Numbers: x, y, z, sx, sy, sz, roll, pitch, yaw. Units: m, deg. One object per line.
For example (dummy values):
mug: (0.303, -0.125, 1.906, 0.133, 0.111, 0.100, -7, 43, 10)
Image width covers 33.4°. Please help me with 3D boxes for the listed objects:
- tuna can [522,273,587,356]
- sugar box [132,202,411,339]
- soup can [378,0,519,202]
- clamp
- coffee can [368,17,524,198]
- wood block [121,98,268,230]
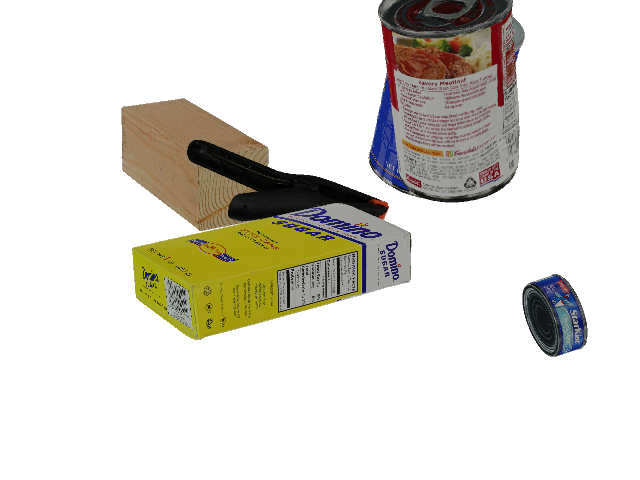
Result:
tuna can: (0.253, 0.082, 1.157, 0.033, 0.086, 0.086, -17, 3, -11)
sugar box: (-0.032, 0.016, 0.750, 0.175, 0.048, 0.093, -16, 25, -31)
soup can: (0.070, -0.080, 0.568, 0.068, 0.102, 0.068, -7, 36, 5)
clamp: (-0.023, -0.041, 1.062, 0.209, 0.036, 0.165, 14, 20, -21)
coffee can: (0.102, -0.120, 0.891, 0.102, 0.140, 0.103, 7, 36, -5)
wood block: (-0.154, -0.095, 1.271, 0.090, 0.090, 0.206, -12, 29, -32)
